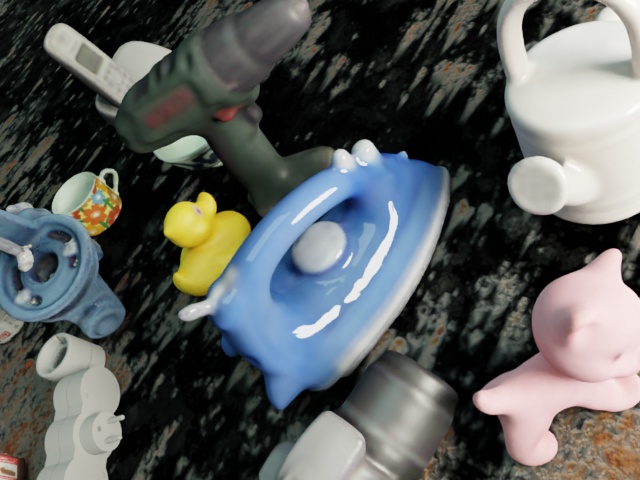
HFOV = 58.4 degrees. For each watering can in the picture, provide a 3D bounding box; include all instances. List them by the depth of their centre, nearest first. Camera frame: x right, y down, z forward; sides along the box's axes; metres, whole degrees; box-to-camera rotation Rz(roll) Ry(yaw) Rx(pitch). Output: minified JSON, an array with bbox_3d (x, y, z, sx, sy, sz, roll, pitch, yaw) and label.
[{"bbox_3d":[0.179,-0.094,0.389,0.100,0.195,0.173,-10,56,27],"label":"watering can"}]

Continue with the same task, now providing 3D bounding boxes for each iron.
[{"bbox_3d":[0.004,0.002,0.471,0.258,0.142,0.118,-51,48,-7],"label":"iron"}]

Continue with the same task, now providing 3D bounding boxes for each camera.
[{"bbox_3d":[0.042,0.149,0.377,0.142,0.101,0.137,26,76,41],"label":"camera"}]

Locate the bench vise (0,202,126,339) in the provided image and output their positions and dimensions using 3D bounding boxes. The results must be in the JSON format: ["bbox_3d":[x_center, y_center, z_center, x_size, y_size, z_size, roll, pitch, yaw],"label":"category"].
[{"bbox_3d":[-0.332,0.011,0.625,0.206,0.220,0.121,18,71,39],"label":"bench vise"}]

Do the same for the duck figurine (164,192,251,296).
[{"bbox_3d":[-0.128,0.000,0.594,0.077,0.086,0.105,13,68,38],"label":"duck figurine"}]

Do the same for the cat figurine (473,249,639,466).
[{"bbox_3d":[0.147,0.070,0.351,0.128,0.118,0.067,-38,48,5],"label":"cat figurine"}]

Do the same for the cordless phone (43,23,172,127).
[{"bbox_3d":[-0.275,-0.242,0.781,0.094,0.186,0.147,-12,54,25],"label":"cordless phone"}]

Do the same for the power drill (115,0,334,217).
[{"bbox_3d":[-0.068,-0.113,0.548,0.229,0.209,0.075,-14,54,24],"label":"power drill"}]
